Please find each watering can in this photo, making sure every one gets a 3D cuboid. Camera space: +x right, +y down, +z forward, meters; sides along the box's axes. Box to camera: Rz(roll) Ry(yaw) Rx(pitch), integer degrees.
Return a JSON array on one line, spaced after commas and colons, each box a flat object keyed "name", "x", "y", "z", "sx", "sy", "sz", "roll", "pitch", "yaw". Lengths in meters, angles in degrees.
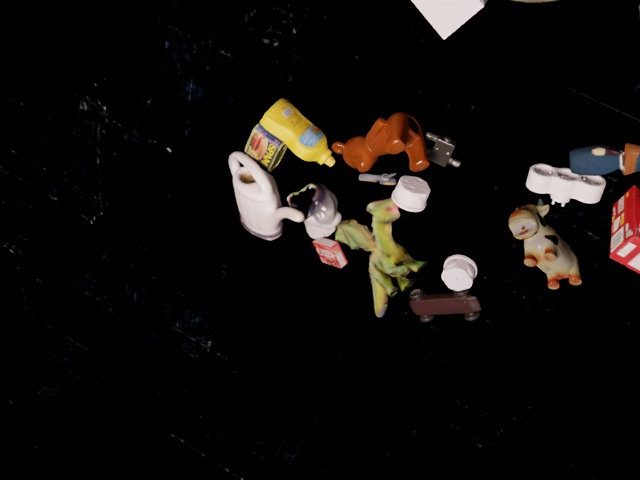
[{"name": "watering can", "x": -0.137, "y": -0.086, "z": 1.305, "sx": 0.105, "sy": 0.219, "sz": 0.353, "roll": -28, "pitch": 50, "yaw": -20}]

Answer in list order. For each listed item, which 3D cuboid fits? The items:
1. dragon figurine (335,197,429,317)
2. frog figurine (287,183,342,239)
[{"name": "dragon figurine", "x": 0.135, "y": 0.039, "z": 1.332, "sx": 0.124, "sy": 0.245, "sz": 0.401, "roll": -33, "pitch": -20, "yaw": -34}, {"name": "frog figurine", "x": 0.004, "y": -0.066, "z": 1.310, "sx": 0.138, "sy": 0.123, "sz": 0.157, "roll": 25, "pitch": -11, "yaw": 45}]
